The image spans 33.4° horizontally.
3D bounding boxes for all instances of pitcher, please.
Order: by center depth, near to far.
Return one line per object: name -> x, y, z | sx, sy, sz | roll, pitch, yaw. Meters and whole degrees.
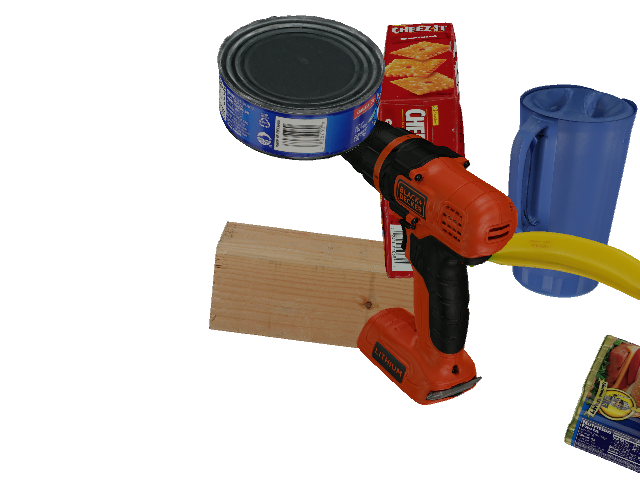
pitcher -> 0.288, -0.055, 1.280 | 0.149, 0.243, 0.145 | 2, 26, 1

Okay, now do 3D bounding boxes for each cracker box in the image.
cracker box -> 0.093, -0.088, 0.959 | 0.072, 0.164, 0.213 | -1, 27, 8

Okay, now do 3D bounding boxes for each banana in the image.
banana -> 0.247, 0.024, 1.045 | 0.198, 0.037, 0.069 | 10, 47, 26

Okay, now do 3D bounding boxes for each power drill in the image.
power drill -> 0.067, 0.013, 0.796 | 0.057, 0.188, 0.185 | -16, 34, -25

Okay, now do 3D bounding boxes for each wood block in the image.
wood block -> -0.003, 0.048, 1.088 | 0.206, 0.091, 0.090 | 8, 19, 0

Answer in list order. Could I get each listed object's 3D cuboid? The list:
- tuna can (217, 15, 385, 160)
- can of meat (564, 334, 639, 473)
tuna can -> -0.011, -0.080, 0.554 | 0.086, 0.034, 0.086 | 2, 44, -3
can of meat -> 0.238, 0.125, 0.797 | 0.084, 0.057, 0.102 | 20, 42, 20
